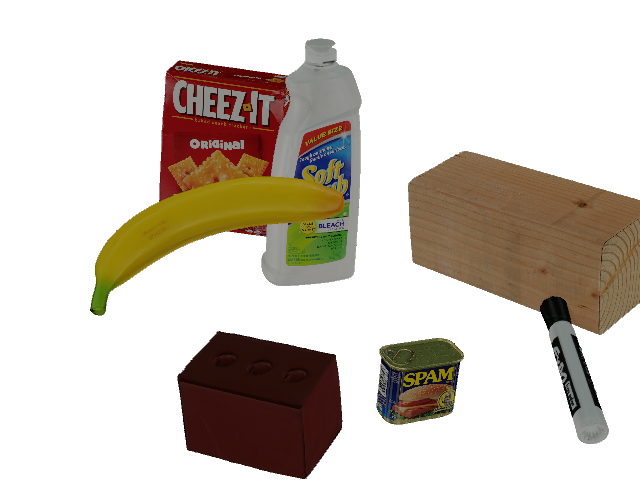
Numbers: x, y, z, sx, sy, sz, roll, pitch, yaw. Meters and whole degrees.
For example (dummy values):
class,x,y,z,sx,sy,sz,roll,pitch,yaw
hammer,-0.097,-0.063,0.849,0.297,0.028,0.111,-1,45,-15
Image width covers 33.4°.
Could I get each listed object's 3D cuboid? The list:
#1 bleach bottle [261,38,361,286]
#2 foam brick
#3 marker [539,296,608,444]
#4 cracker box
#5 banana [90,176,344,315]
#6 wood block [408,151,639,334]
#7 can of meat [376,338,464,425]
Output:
class,x,y,z,sx,sy,sz,roll,pitch,yaw
bleach bottle,-0.010,-0.079,1.089,0.102,0.251,0.068,-5,27,-12
foam brick,-0.033,0.092,0.602,0.078,0.051,0.052,9,29,21
marker,0.162,0.079,0.688,0.020,0.020,0.121,0,39,-3
cracker box,-0.128,-0.120,1.430,0.164,0.214,0.072,9,23,6
banana,-0.082,-0.009,0.772,0.197,0.070,0.037,-25,-25,-11
wood block,0.187,-0.005,0.961,0.090,0.090,0.206,-29,36,-36
can of meat,0.121,0.175,1.322,0.102,0.084,0.057,-6,26,-21
